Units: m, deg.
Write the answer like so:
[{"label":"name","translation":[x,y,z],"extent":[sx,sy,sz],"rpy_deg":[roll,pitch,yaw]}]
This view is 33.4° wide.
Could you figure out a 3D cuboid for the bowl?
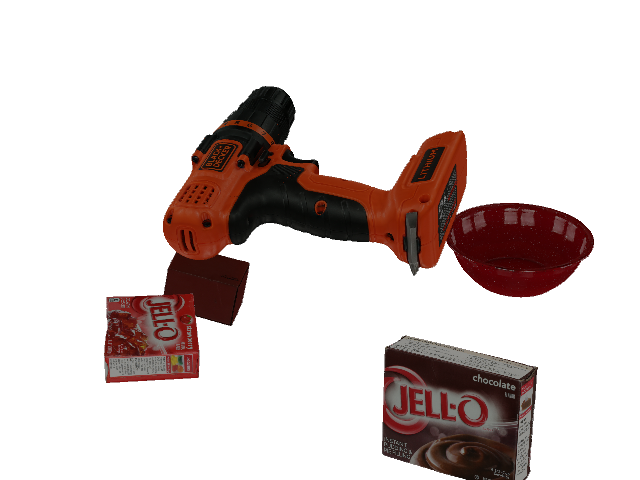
[{"label":"bowl","translation":[0.216,0.016,1.176],"extent":[0.162,0.055,0.162],"rpy_deg":[-1,28,0]}]

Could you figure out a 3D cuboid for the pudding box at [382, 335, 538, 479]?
[{"label":"pudding box","translation":[0.102,0.127,0.795],"extent":[0.114,0.090,0.039],"rpy_deg":[10,20,29]}]

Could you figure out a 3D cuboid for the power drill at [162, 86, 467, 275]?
[{"label":"power drill","translation":[0.004,-0.047,0.745],"extent":[0.188,0.057,0.184],"rpy_deg":[6,41,18]}]

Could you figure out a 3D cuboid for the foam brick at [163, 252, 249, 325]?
[{"label":"foam brick","translation":[-0.120,0.046,1.117],"extent":[0.078,0.051,0.053],"rpy_deg":[16,31,3]}]

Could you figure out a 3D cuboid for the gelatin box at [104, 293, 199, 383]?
[{"label":"gelatin box","translation":[-0.136,0.077,0.861],"extent":[0.073,0.030,0.089],"rpy_deg":[-2,29,-8]}]
